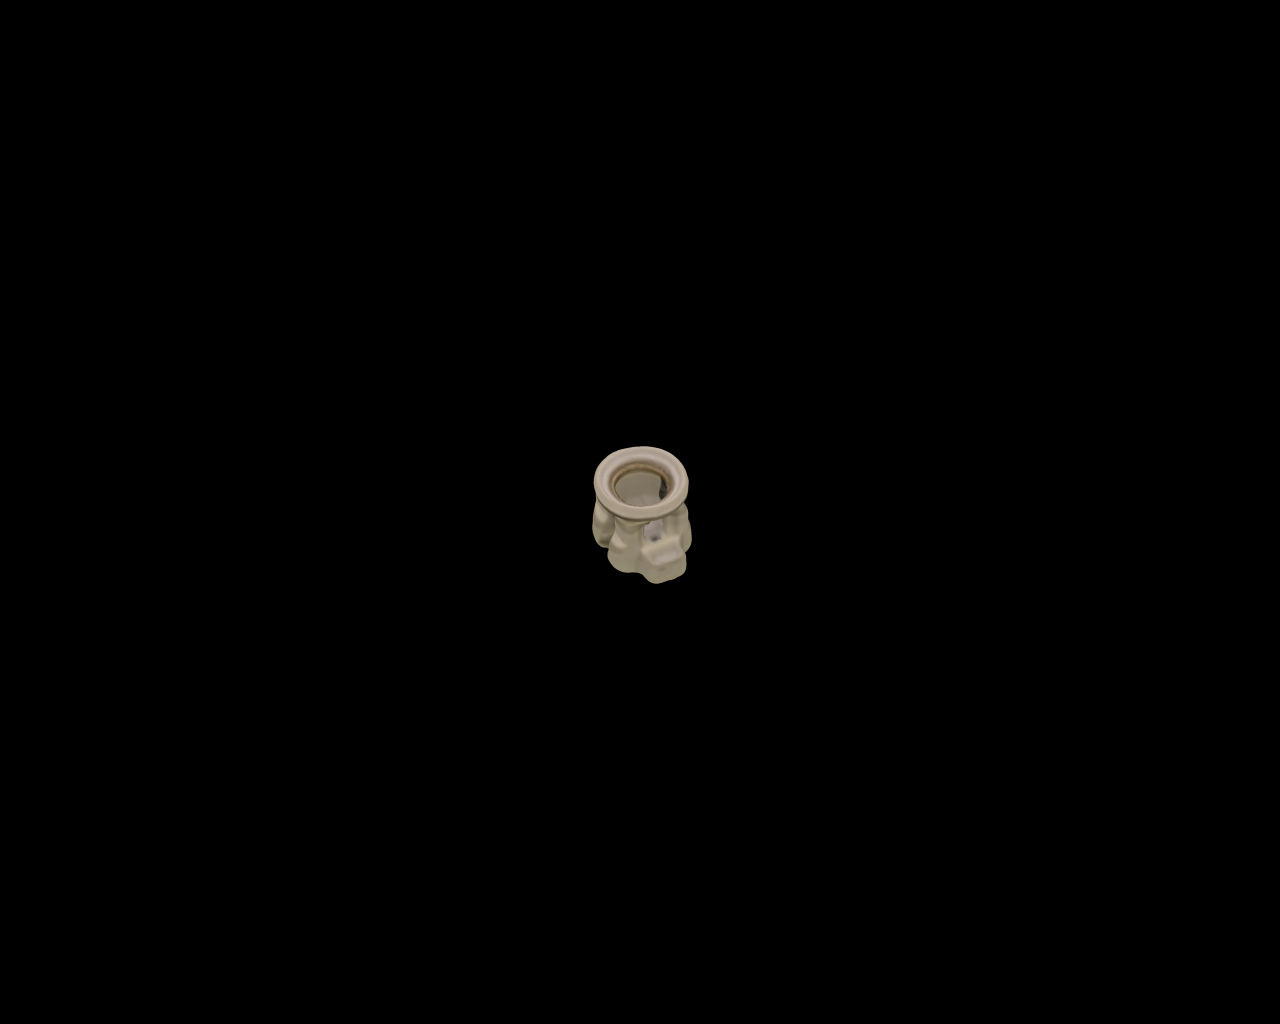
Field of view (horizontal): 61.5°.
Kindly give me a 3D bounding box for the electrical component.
[{"bbox_3d":[0.001,-0.003,0.650,0.058,0.056,0.078,-20,50,-17],"label":"electrical component"}]
